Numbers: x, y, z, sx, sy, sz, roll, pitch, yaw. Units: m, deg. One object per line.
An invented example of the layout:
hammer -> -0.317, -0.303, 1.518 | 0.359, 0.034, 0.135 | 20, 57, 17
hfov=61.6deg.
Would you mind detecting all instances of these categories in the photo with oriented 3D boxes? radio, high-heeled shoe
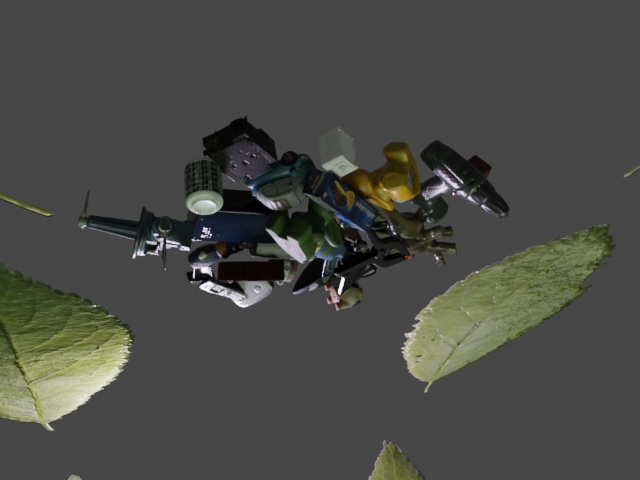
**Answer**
radio -> -0.194, -0.056, 1.282 | 0.229, 0.073, 0.131 | 2, 146, -22
high-heeled shoe -> 0.047, 0.110, 1.592 | 0.249, 0.086, 0.145 | -36, 126, 9

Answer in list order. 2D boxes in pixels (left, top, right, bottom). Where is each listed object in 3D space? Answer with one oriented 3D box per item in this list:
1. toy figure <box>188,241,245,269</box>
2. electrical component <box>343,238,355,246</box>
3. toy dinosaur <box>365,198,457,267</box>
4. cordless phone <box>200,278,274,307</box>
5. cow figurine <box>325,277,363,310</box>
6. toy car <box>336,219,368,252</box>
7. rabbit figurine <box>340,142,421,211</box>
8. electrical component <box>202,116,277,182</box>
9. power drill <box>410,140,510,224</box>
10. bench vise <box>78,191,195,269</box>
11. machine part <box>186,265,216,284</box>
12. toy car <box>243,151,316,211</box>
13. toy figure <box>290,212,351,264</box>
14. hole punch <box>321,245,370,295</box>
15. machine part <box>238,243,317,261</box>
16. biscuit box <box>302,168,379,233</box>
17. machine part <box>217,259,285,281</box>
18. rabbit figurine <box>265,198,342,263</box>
toy figure -> -0.272, 0.030, 1.414 | 0.154, 0.064, 0.057 | -22, 110, 10
electrical component -> 0.058, 0.010, 1.491 | 0.102, 0.045, 0.078 | -1, 147, -15
toy dinosaur -> 0.235, -0.023, 1.439 | 0.199, 0.105, 0.470 | -21, 144, 23
cordless phone -> -0.237, 0.119, 1.530 | 0.147, 0.089, 0.184 | -30, 148, 30
cow figurine -> 0.083, 0.157, 1.658 | 0.127, 0.085, 0.195 | -8, -176, -11
toy car -> 0.068, -0.037, 1.367 | 0.053, 0.089, 0.202 | -32, 148, 0
rabbit figurine -> 0.136, -0.139, 1.233 | 0.173, 0.122, 0.162 | -7, 162, 22
electrical component -> -0.156, -0.179, 1.101 | 0.115, 0.058, 0.134 | -23, 147, 23
power drill -> 0.303, -0.107, 1.237 | 0.086, 0.232, 0.207 | -42, 177, -17
bench vise -> -0.409, -0.021, 1.191 | 0.240, 0.128, 0.224 | 12, 178, -19
machine part -> -0.334, 0.089, 1.512 | 0.084, 0.039, 0.138 | 4, 149, -13
toy car -> -0.084, -0.118, 1.181 | 0.162, 0.103, 0.109 | -17, 148, 7
toy figure -> -0.004, -0.005, 1.374 | 0.180, 0.089, 0.082 | 25, 165, -14
hole punch -> 0.069, 0.071, 1.479 | 0.116, 0.092, 0.142 | -35, 151, -31
machine part -> -0.096, 0.012, 1.417 | 0.243, 0.079, 0.079 | 4, 146, -23
biscuit box -> 0.050, -0.083, 1.190 | 0.059, 0.063, 0.202 | 22, 174, 42
machine part -> -0.183, 0.081, 1.419 | 0.179, 0.056, 0.179 | -1, 177, 0
rabbit figurine -> -0.010, -0.038, 1.239 | 0.121, 0.170, 0.159 | 15, 152, 48
